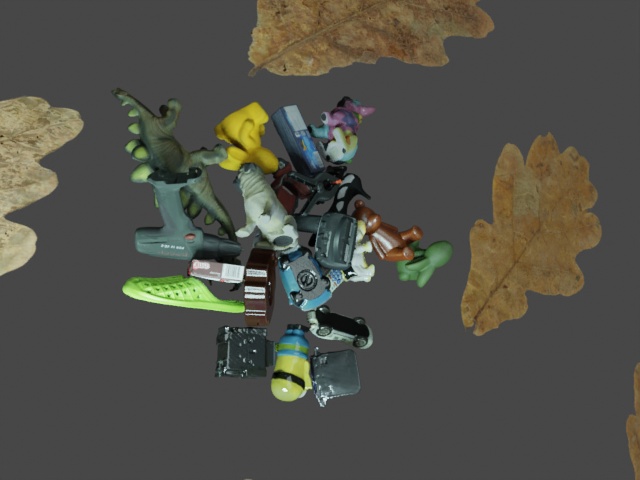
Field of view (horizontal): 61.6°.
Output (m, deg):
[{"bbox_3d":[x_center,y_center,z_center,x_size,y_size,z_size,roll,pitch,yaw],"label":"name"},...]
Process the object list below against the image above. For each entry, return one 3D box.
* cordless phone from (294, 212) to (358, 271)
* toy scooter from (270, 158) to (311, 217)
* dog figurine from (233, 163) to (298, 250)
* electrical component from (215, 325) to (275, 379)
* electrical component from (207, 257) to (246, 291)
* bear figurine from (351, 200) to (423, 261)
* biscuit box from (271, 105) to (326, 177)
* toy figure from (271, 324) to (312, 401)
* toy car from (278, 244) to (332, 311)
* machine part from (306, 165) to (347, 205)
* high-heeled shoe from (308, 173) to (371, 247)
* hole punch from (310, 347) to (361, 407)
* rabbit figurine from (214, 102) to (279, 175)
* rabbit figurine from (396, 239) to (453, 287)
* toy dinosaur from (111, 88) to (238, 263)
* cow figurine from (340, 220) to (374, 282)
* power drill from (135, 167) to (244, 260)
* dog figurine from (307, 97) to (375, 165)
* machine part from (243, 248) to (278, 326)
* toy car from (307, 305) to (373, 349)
[{"bbox_3d":[-0.003,-0.003,1.375,0.088,0.184,0.146,26,72,-65],"label":"cordless phone"},{"bbox_3d":[-0.085,-0.119,1.405,0.135,0.075,0.184,30,55,-26],"label":"toy scooter"},{"bbox_3d":[-0.124,-0.083,1.289,0.172,0.121,0.191,44,30,-47],"label":"dog figurine"},{"bbox_3d":[-0.168,0.256,1.225,0.134,0.058,0.115,9,71,-32],"label":"electrical component"},{"bbox_3d":[-0.222,0.076,1.261,0.102,0.045,0.078,21,35,-30],"label":"electrical component"},{"bbox_3d":[0.176,-0.031,1.521,0.195,0.132,0.120,46,53,-20],"label":"bear figurine"},{"bbox_3d":[-0.059,-0.267,1.479,0.059,0.063,0.202,-23,88,-38],"label":"biscuit box"},{"bbox_3d":[-0.070,0.287,1.267,0.089,0.082,0.180,19,66,-32],"label":"toy figure"},{"bbox_3d":[-0.052,0.098,1.330,0.109,0.103,0.161,-27,86,-28],"label":"toy car"},{"bbox_3d":[0.017,-0.157,1.492,0.139,0.084,0.039,-55,135,-23],"label":"machine part"},{"bbox_3d":[0.029,-0.092,1.490,0.249,0.145,0.086,-39,140,-15],"label":"high-heeled shoe"},{"bbox_3d":[0.035,0.332,1.332,0.116,0.092,0.142,-6,79,-6],"label":"hole punch"},{"bbox_3d":[-0.176,-0.236,1.347,0.162,0.122,0.173,-33,90,-30],"label":"rabbit figurine"},{"bbox_3d":[0.299,0.050,1.547,0.121,0.170,0.159,51,53,-9],"label":"rabbit figurine"},{"bbox_3d":[-0.318,-0.159,1.244,0.471,0.105,0.198,47,63,-10],"label":"toy dinosaur"},{"bbox_3d":[0.088,0.028,1.441,0.098,0.068,0.167,-3,71,-12],"label":"cow figurine"},{"bbox_3d":[-0.285,-0.051,1.161,0.232,0.207,0.086,-3,32,-9],"label":"power drill"},{"bbox_3d":[0.085,-0.325,1.570,0.219,0.108,0.191,-26,82,-41],"label":"dog figurine"},{"bbox_3d":[-0.134,0.108,1.227,0.056,0.179,0.179,4,68,2],"label":"machine part"},{"bbox_3d":[0.051,0.225,1.382,0.201,0.056,0.073,21,41,-26],"label":"toy car"}]
